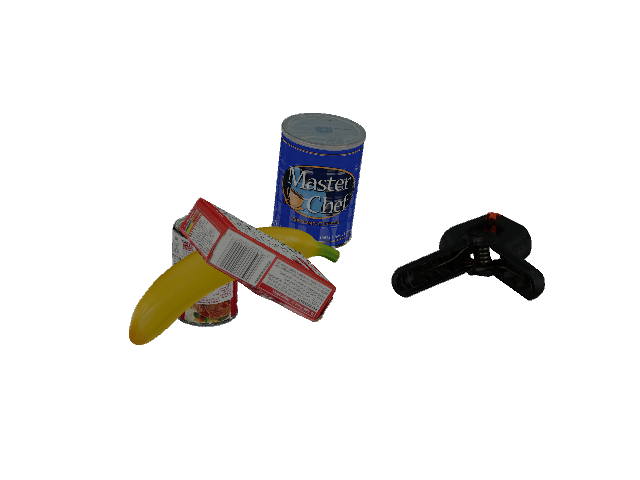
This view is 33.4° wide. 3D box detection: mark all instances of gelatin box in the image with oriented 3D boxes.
[{"bbox_3d":[-0.041,0.012,0.691,0.089,0.030,0.073,31,4,-27],"label":"gelatin box"}]

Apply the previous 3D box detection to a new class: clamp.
[{"bbox_3d":[0.144,0.013,0.898,0.120,0.039,0.171,10,24,24],"label":"clamp"}]

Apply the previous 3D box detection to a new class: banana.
[{"bbox_3d":[-0.085,0.032,0.892,0.198,0.069,0.037,-22,33,10],"label":"banana"}]

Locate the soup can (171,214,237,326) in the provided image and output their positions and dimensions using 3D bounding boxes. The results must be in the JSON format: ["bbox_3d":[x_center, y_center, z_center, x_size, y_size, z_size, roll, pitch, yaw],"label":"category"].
[{"bbox_3d":[-0.120,0.029,1.115,0.068,0.102,0.068,2,23,-1],"label":"soup can"}]

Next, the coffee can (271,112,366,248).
[{"bbox_3d":[-0.004,-0.073,1.312,0.102,0.140,0.103,6,28,-3],"label":"coffee can"}]
